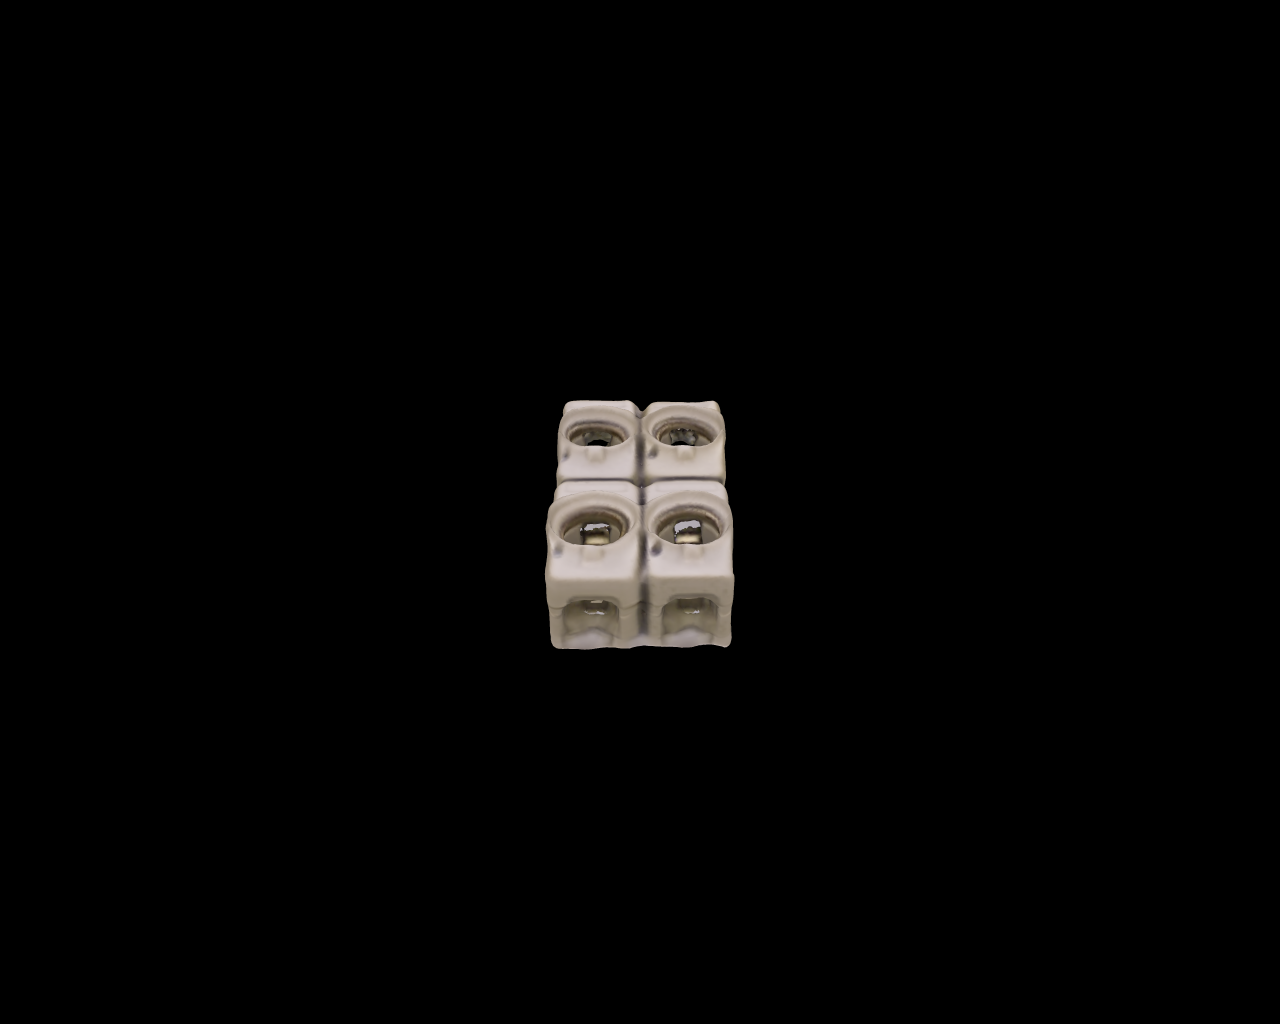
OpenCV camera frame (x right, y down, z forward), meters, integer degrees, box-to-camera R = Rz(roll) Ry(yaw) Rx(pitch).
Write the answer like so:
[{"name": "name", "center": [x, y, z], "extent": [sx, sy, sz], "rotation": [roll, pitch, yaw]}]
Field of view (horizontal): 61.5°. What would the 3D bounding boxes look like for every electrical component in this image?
[{"name": "electrical component", "center": [0.001, -0.003, 0.650], "extent": [0.105, 0.060, 0.186], "rotation": [0, 37, 0]}]
